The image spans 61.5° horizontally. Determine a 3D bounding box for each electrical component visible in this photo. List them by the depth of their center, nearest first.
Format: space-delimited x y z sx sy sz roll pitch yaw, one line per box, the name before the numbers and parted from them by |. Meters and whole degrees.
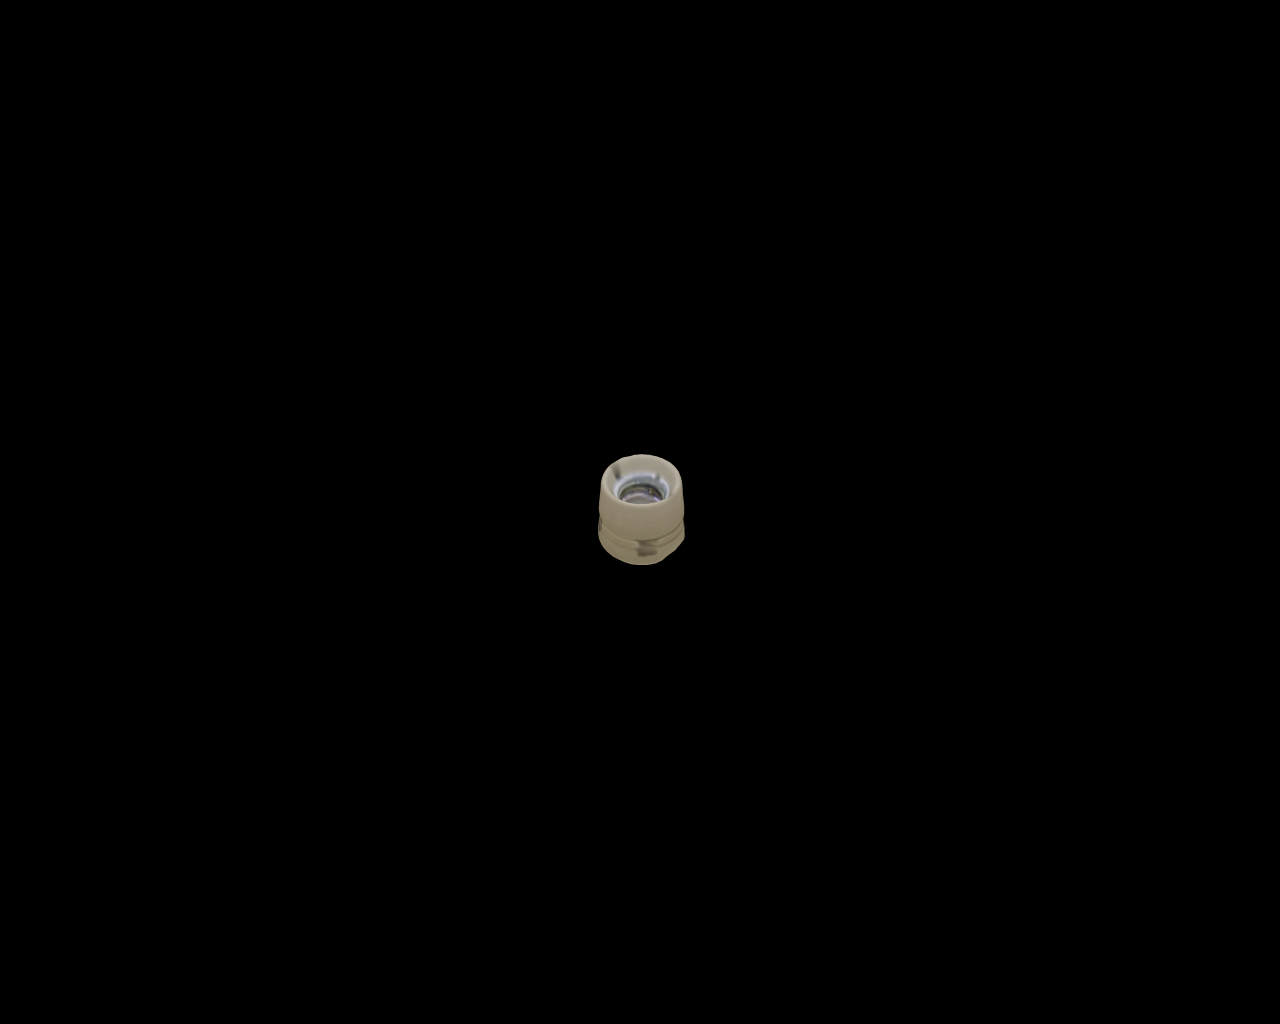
electrical component | 0.001 -0.003 0.650 0.055 0.047 0.055 0 43 0
